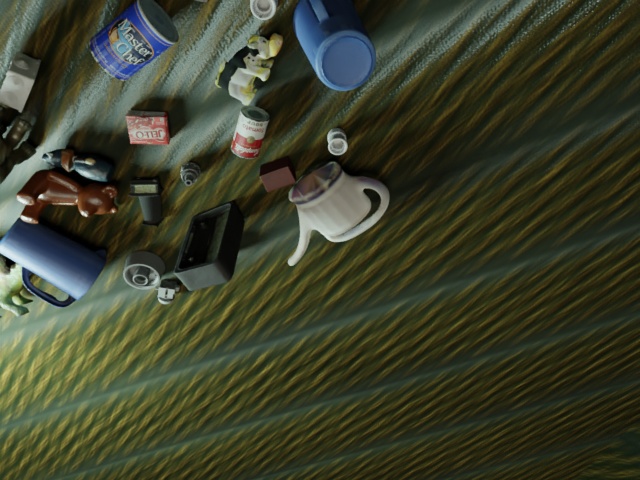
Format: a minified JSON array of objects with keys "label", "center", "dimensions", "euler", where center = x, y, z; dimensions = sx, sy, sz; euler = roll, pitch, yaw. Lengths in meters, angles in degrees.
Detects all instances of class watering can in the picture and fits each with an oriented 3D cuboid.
[{"label":"watering can","center":[0.004,-0.066,1.305],"dimensions":[0.344,0.106,0.221],"euler":[-31,123,20]}]

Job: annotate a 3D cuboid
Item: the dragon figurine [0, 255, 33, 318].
[{"label":"dragon figurine","center":[-0.924,0.100,1.414],"dimensions":[0.410,0.124,0.239],"euler":[-7,111,0]}]
